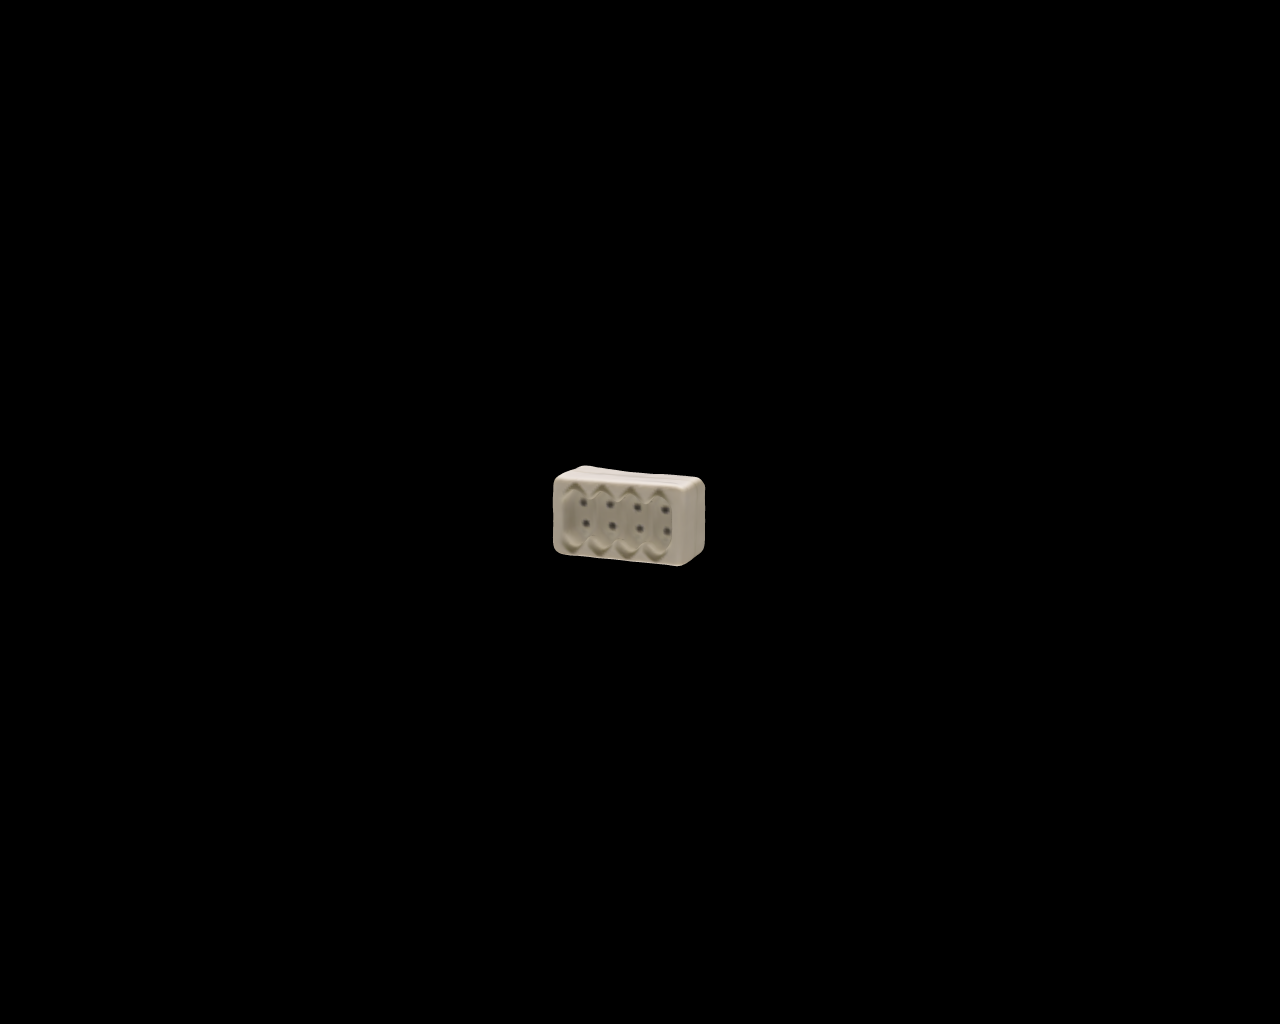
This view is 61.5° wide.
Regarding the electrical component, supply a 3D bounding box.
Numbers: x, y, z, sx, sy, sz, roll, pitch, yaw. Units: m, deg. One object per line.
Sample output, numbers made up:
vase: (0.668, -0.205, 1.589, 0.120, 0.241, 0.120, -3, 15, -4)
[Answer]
electrical component: (0.001, -0.003, 0.650, 0.083, 0.047, 0.076, 6, 16, 22)
